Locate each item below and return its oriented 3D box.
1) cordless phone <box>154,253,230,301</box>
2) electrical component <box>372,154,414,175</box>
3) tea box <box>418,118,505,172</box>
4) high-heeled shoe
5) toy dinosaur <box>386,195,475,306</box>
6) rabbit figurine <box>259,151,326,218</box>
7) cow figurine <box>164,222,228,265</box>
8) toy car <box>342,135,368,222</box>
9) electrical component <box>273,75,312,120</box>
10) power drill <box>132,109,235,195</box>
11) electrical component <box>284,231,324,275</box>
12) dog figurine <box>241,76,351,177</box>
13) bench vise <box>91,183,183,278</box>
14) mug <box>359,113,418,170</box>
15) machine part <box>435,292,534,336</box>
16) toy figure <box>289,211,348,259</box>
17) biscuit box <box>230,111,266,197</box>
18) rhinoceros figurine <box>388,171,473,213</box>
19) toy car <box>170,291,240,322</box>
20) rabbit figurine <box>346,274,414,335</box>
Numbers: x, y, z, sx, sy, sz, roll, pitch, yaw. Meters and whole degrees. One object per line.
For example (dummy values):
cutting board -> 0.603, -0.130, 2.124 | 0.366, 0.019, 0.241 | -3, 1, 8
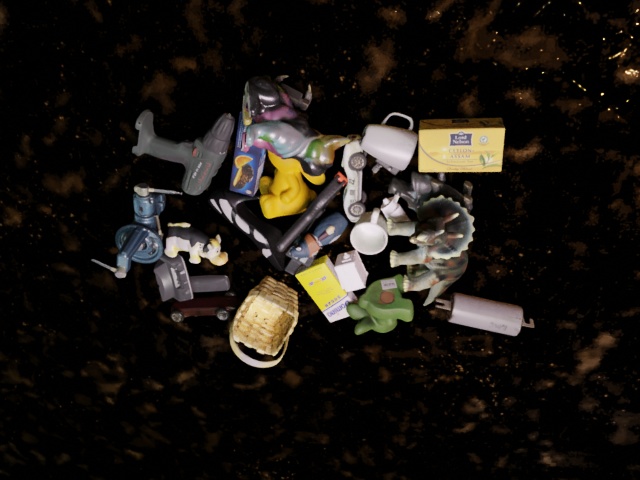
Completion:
cordless phone -> -0.342, 0.094, 1.451 | 0.184, 0.089, 0.146 | -4, 121, 2
electrical component -> 0.159, -0.175, 1.189 | 0.063, 0.021, 0.094 | 35, 122, -11
tea box -> 0.292, -0.197, 1.118 | 0.170, 0.068, 0.098 | 0, 122, 13
high-heeled shoe -> -0.182, -0.020, 1.334 | 0.145, 0.086, 0.248 | -5, 119, 23
toy dinosaur -> 0.268, 0.036, 1.214 | 0.192, 0.131, 0.404 | -8, 148, 23
rabbit figurine -> -0.067, -0.145, 1.200 | 0.162, 0.122, 0.173 | -1, 121, 8
cow figurine -> -0.315, 0.006, 1.385 | 0.167, 0.068, 0.098 | 13, 116, 6
toy car -> 0.077, -0.135, 1.201 | 0.056, 0.073, 0.201 | 3, 122, 6
electrical component -> -0.063, -0.305, 1.146 | 0.102, 0.045, 0.078 | 23, 152, 0
power drill -> -0.316, -0.226, 1.237 | 0.207, 0.086, 0.231 | 19, 127, -9
electrical component -> -0.045, 0.032, 1.351 | 0.075, 0.048, 0.119 | 27, 124, -5
dog figurine -> -0.050, -0.231, 1.104 | 0.219, 0.108, 0.191 | 4, 83, -18
bench vise -> -0.437, -0.012, 1.296 | 0.129, 0.241, 0.223 | 20, 129, -7
mug -> 0.142, -0.211, 1.112 | 0.107, 0.081, 0.109 | 16, 103, -7
machine part -> 0.406, 0.183, 1.328 | 0.243, 0.079, 0.079 | 13, 124, 5
toy figure -> -0.003, -0.005, 1.273 | 0.154, 0.064, 0.058 | -40, 71, -6
biscuit box -> -0.158, -0.202, 1.220 | 0.063, 0.059, 0.202 | 16, 124, 2
rhinoceros figurine -> 0.247, -0.101, 1.192 | 0.190, 0.073, 0.112 | 19, 135, -2
toy car -> -0.317, 0.187, 1.487 | 0.202, 0.089, 0.053 | -4, 121, 13
rabbit figurine -> 0.155, 0.189, 1.357 | 0.159, 0.121, 0.170 | -16, 144, -8
